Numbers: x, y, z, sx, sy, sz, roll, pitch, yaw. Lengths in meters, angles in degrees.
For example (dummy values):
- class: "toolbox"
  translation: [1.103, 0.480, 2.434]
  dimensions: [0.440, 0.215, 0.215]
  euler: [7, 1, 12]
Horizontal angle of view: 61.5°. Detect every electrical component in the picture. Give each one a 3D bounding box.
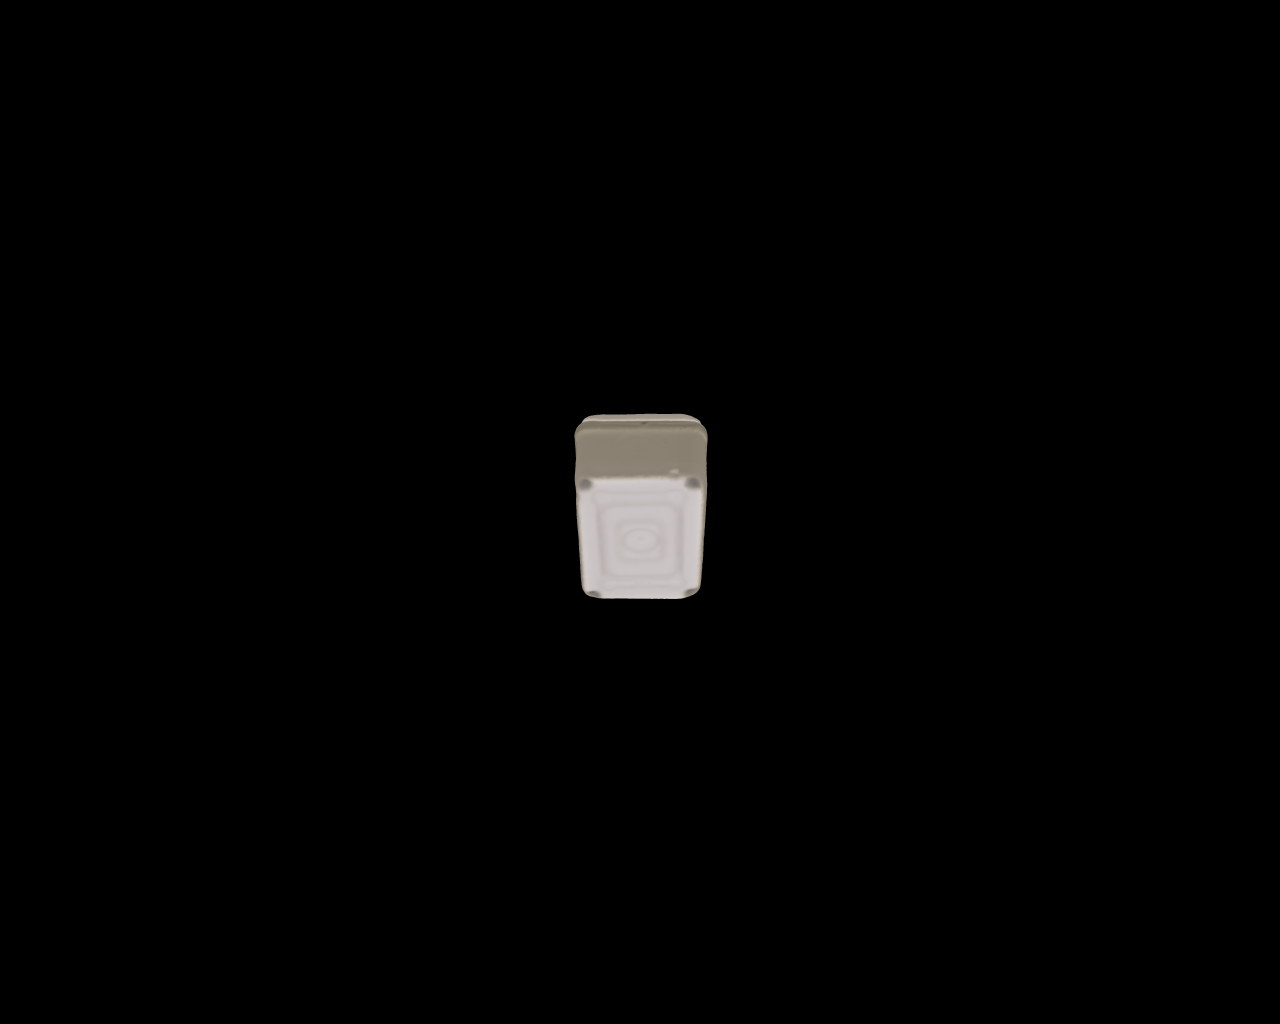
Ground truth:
- class: "electrical component"
  translation: [0.001, -0.003, 0.650]
  dimensions: [0.078, 0.057, 0.113]
  euler: [0, -43, 0]
